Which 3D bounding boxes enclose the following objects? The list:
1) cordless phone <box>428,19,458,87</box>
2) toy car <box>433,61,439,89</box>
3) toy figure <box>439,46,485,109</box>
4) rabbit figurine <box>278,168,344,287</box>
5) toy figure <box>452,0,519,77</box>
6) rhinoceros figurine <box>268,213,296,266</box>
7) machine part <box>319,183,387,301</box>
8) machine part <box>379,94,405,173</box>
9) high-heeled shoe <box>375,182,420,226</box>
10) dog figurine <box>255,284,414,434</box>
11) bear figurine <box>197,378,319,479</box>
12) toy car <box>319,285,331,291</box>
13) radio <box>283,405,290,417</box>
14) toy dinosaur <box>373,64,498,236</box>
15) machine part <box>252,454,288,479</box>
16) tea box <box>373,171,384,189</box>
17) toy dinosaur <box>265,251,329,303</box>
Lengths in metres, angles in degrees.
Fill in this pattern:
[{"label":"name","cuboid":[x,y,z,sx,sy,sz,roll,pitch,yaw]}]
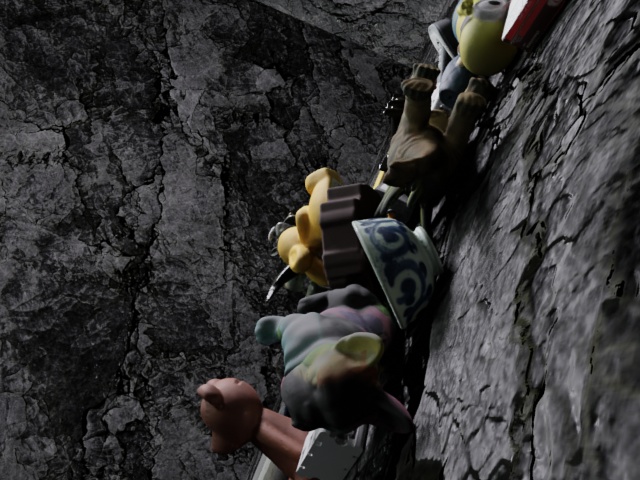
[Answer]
[{"label":"cordless phone","cuboid":[0.228,-0.290,0.957,0.146,0.089,0.184,-69,-15,-72]},{"label":"toy car","cuboid":[0.219,-0.255,1.036,0.089,0.053,0.202,72,-142,-59]},{"label":"toy figure","cuboid":[0.222,-0.262,0.791,0.154,0.058,0.064,-62,5,-18]},{"label":"rabbit figurine","cuboid":[-0.002,-0.003,0.873,0.173,0.121,0.162,-32,43,36]},{"label":"toy figure","cuboid":[0.212,-0.270,0.687,0.180,0.082,0.089,-82,-16,-59]},{"label":"rhinoceros figurine","cuboid":[-0.059,0.005,1.107,0.112,0.073,0.190,-59,-13,-17]},{"label":"machine part","cuboid":[0.058,0.009,0.723,0.179,0.056,0.179,-12,-90,-67]},{"label":"machine part","cuboid":[0.119,-0.150,0.806,0.084,0.039,0.138,-47,-31,-32]},{"label":"high-heeled shoe","cuboid":[0.160,-0.098,0.921,0.145,0.086,0.249,-37,17,-5]},{"label":"dog figurine","cuboid":[0.034,0.115,0.532,0.191,0.108,0.219,-21,6,-25]},{"label":"bear figurine","cuboid":[-0.079,0.262,0.685,0.120,0.196,0.132,128,165,-78]},{"label":"toy car","cuboid":[0.066,0.039,0.936,0.161,0.109,0.102,-66,-33,-31]},{"label":"radio","cuboid":[-0.005,0.202,0.785,0.229,0.073,0.131,101,-178,-48]},{"label":"toy dinosaur","cuboid":[0.136,-0.117,0.686,0.471,0.105,0.198,-44,-24,-62]},{"label":"machine part","cuboid":[-0.067,0.382,0.852,0.079,0.079,0.243,114,178,-70]},{"label":"tea box","cuboid":[0.161,-0.141,1.103,0.098,0.068,0.169,111,-177,-77]},{"label":"toy dinosaur","cuboid":[0.023,0.021,1.048,0.404,0.131,0.192,-8,-66,-72]}]
